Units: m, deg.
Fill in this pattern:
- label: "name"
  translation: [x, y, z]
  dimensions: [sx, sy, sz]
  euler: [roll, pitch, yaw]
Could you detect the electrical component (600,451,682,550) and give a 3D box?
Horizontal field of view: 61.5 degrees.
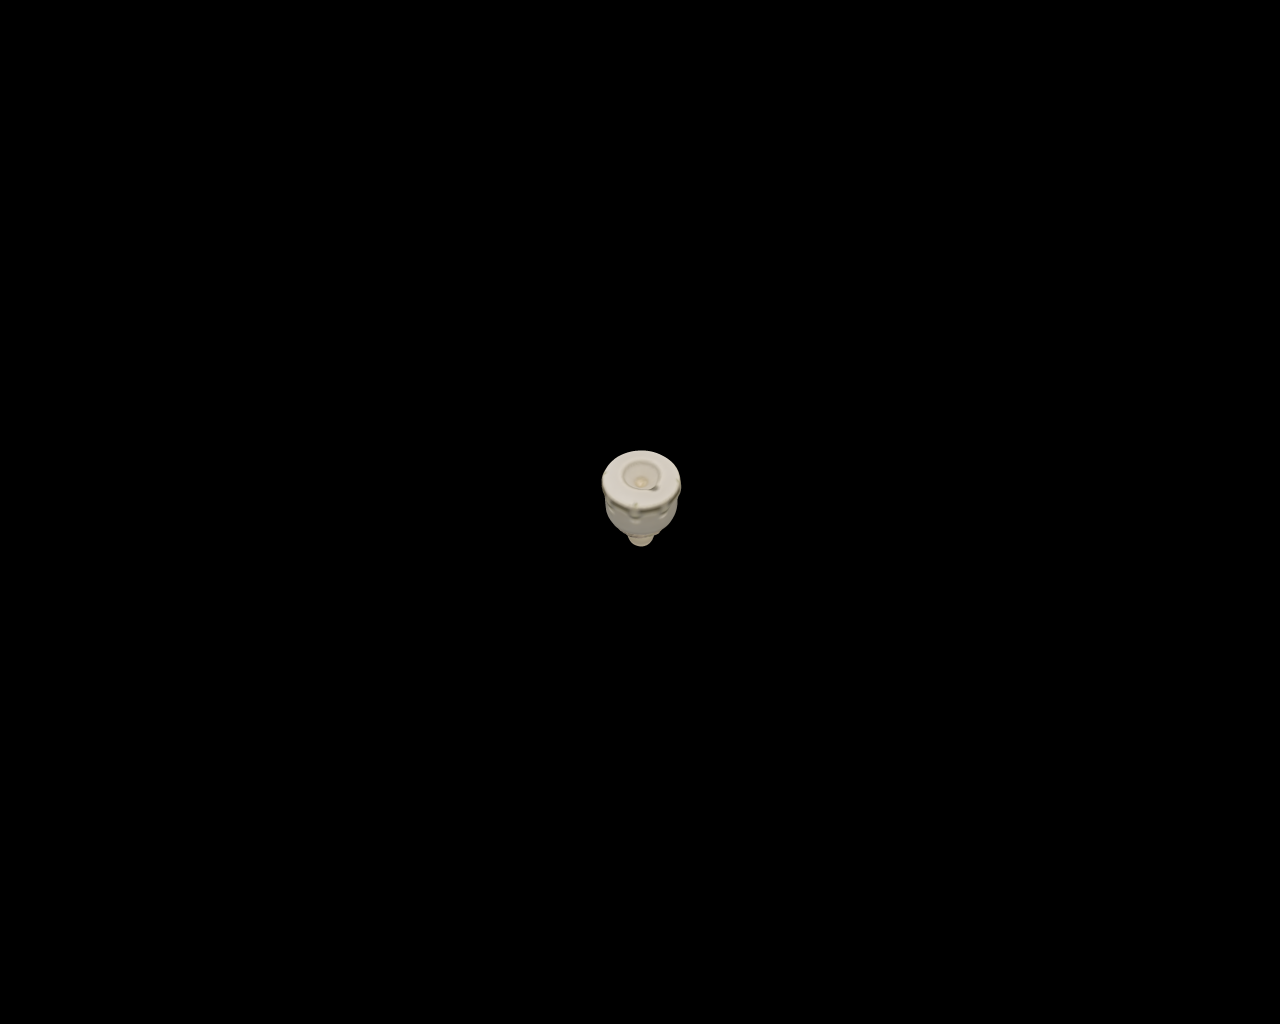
- label: "electrical component"
  translation: [0.001, -0.003, 0.650]
  dimensions: [0.048, 0.048, 0.062]
  euler: [0, -41, 0]
